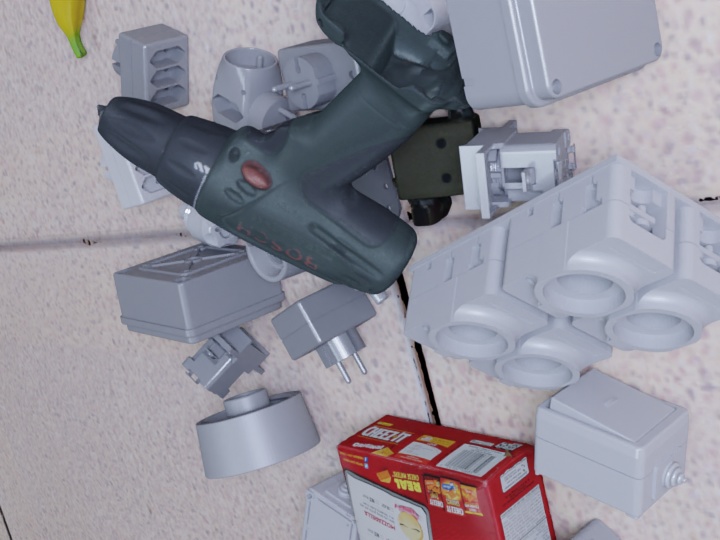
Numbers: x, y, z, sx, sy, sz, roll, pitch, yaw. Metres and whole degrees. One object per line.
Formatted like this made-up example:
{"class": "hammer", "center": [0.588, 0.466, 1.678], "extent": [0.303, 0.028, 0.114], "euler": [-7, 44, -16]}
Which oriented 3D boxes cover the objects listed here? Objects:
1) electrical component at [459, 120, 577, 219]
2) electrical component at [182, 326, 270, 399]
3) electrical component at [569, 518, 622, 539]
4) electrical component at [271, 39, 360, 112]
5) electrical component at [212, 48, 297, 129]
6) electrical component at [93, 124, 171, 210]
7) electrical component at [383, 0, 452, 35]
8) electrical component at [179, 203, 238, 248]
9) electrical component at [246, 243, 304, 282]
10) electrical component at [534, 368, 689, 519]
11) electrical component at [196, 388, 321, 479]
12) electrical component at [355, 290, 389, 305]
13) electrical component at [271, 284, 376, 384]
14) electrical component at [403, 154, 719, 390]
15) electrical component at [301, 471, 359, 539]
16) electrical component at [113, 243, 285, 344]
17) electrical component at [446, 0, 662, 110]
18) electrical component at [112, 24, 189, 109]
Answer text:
{"class": "electrical component", "center": [0.101, -0.065, 0.678], "extent": [0.064, 0.081, 0.042], "euler": [2, 113, 23]}
{"class": "electrical component", "center": [-0.125, 0.081, 0.989], "extent": [0.042, 0.063, 0.081], "euler": [40, 175, 26]}
{"class": "electrical component", "center": [0.175, 0.232, 0.760], "extent": [0.089, 0.056, 0.050], "euler": [43, 135, 24]}
{"class": "electrical component", "center": [-0.029, -0.138, 0.773], "extent": [0.083, 0.076, 0.047], "euler": [5, 113, 46]}
{"class": "electrical component", "center": [-0.078, -0.127, 0.856], "extent": [0.079, 0.043, 0.077], "euler": [33, 131, 32]}
{"class": "electrical component", "center": [-0.220, -0.102, 1.018], "extent": [0.076, 0.047, 0.083], "euler": [-8, 104, 48]}
{"class": "electrical component", "center": [0.022, -0.194, 0.704], "extent": [0.078, 0.057, 0.113], "euler": [-35, 83, 50]}
{"class": "electrical component", "center": [-0.137, -0.046, 0.961], "extent": [0.062, 0.043, 0.043], "euler": [22, 124, 40]}
{"class": "electrical component", "center": [-0.061, -0.021, 0.890], "extent": [0.055, 0.047, 0.055], "euler": [24, 125, 38]}
{"class": "electrical component", "center": [0.169, 0.111, 0.700], "extent": [0.096, 0.062, 0.061], "euler": [19, 123, 40]}
{"class": "electrical component", "center": [-0.096, 0.141, 0.968], "extent": [0.108, 0.108, 0.060], "euler": [-16, 91, 50]}
{"class": "electrical component", "center": [0.000, 0.000, 0.845], "extent": [0.061, 0.035, 0.035], "euler": [53, 139, 10]}
{"class": "electrical component", "center": [-0.020, 0.055, 0.870], "extent": [0.047, 0.066, 0.076], "euler": [-34, 83, 50]}
{"class": "electrical component", "center": [0.123, 0.014, 0.655], "extent": [0.186, 0.105, 0.060], "euler": [-30, 42, 50]}
{"class": "electrical component", "center": [-0.009, 0.224, 0.955], "extent": [0.062, 0.061, 0.096], "euler": [26, 119, 37]}
{"class": "electrical component", "center": [-0.142, 0.017, 0.950], "extent": [0.109, 0.109, 0.056], "euler": [7, 111, 45]}
{"class": "electrical component", "center": [0.110, -0.138, 0.596], "extent": [0.057, 0.113, 0.078], "euler": [3, 112, 49]}
{"class": "electrical component", "center": [-0.193, -0.182, 0.949], "extent": [0.077, 0.047, 0.065], "euler": [30, 129, 35]}
